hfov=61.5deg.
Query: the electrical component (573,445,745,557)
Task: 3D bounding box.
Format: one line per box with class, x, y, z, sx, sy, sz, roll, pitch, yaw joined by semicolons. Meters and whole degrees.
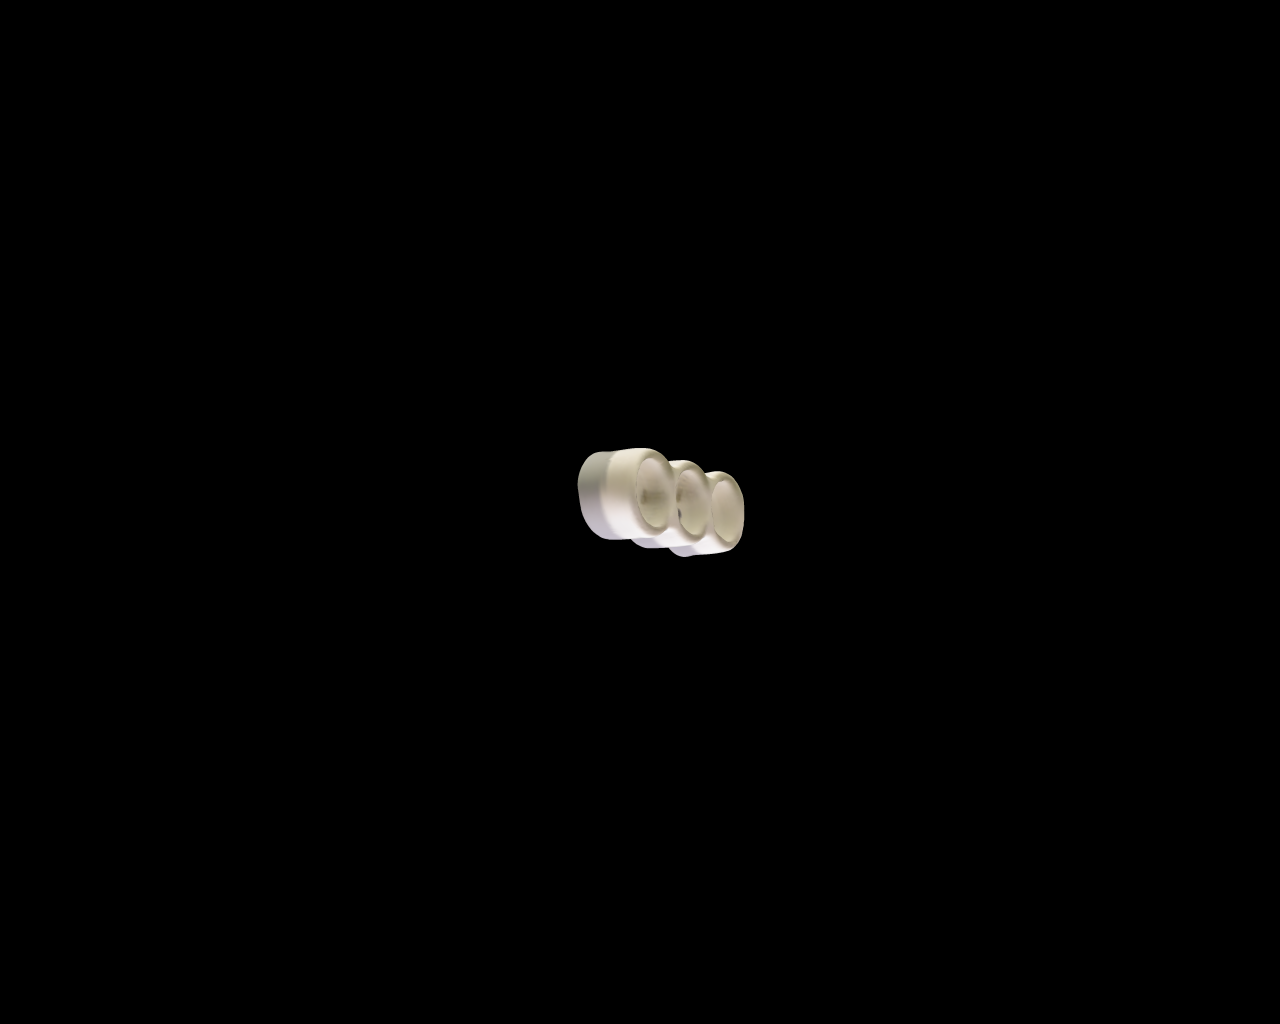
electrical component;0.001;-0.003;0.650;0.073;0.052;0.138;-6;-11;31
